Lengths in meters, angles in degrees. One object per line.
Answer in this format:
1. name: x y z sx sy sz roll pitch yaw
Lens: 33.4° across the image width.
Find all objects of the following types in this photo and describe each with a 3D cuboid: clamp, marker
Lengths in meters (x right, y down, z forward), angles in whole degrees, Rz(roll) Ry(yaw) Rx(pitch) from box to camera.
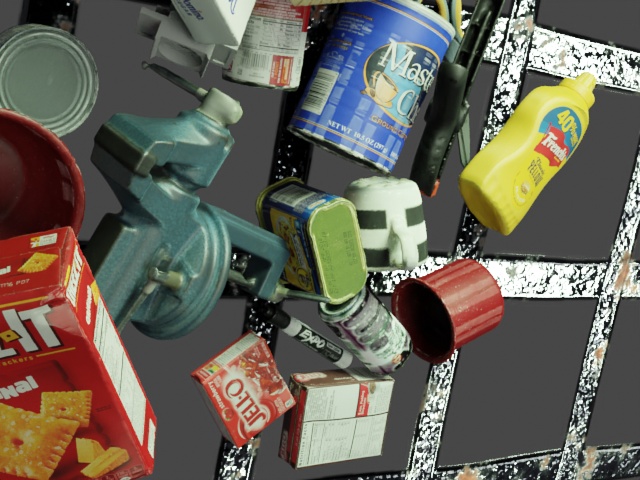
1. clamp: 0.117 -0.118 0.991 0.164 0.036 0.210 -56 166 -52
2. marker: -0.013 0.093 1.041 0.121 0.020 0.020 36 84 -37

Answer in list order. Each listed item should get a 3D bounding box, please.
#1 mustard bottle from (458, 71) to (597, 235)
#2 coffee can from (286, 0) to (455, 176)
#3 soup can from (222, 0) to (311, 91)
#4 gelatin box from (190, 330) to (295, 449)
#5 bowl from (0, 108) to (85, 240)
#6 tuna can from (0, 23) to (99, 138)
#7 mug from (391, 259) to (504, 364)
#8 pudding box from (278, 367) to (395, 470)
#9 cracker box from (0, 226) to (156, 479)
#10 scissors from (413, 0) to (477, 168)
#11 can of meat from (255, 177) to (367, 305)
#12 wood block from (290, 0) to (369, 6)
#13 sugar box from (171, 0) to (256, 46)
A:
1. mustard bottle: 0.227 -0.103 1.117 0.191 0.058 0.096 -50 136 -12
2. coffee can: 0.045 -0.141 0.948 0.102 0.103 0.140 24 91 -38
3. soup can: -0.043 -0.181 0.895 0.068 0.069 0.102 0 106 -35
4. gelatin box: -0.071 0.142 1.008 0.073 0.030 0.089 -35 123 -21
5. bowl: -0.259 -0.033 0.787 0.162 0.055 0.162 -12 123 -19
6. tuna can: -0.216 -0.121 0.815 0.085 0.034 0.086 -12 112 -32
7. mug: 0.130 0.077 1.100 0.081 0.093 0.117 -22 148 -33
8. pudding box: 0.017 0.179 1.079 0.113 0.039 0.090 0 107 -33
9. cracker box: -0.230 0.105 0.793 0.164 0.072 0.213 -12 130 3
10. scissors: 0.122 -0.167 1.049 0.096 0.016 0.202 -5 108 -32
11. can of meat: -0.006 0.001 0.972 0.057 0.084 0.102 -27 119 -27
12. wood block: 0.060 -0.265 0.877 0.205 0.091 0.090 -39 125 -47
13. sugar box: -0.067 -0.247 0.814 0.093 0.048 0.176 61 44 -58
